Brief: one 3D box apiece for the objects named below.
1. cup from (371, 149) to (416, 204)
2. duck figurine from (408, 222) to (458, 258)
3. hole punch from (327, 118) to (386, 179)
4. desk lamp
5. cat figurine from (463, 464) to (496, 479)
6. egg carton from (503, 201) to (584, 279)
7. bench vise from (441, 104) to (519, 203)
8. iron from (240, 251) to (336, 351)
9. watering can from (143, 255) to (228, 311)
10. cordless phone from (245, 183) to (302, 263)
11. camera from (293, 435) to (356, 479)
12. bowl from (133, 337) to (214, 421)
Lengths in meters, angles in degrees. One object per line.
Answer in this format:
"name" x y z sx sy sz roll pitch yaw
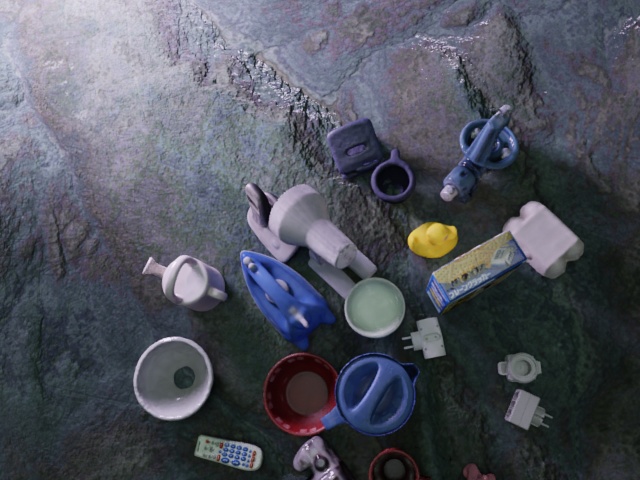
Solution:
"cup" 0.156 -0.125 1.212 0.091 0.095 0.118 2 78 8
"duck figurine" 0.234 -0.007 1.180 0.104 0.086 0.077 -10 76 5
"hole punch" 0.079 -0.197 1.240 0.108 0.091 0.101 -22 75 2
"desk lamp" 0.010 0.004 1.140 0.203 0.214 0.118 42 85 14
"cat figurine" 0.282 0.486 1.046 0.067 0.118 0.128 22 81 12
"egg carton" 0.450 0.000 1.160 0.107 0.069 0.150 -43 76 -3
"bench vise" 0.326 -0.165 1.136 0.121 0.220 0.207 21 81 11
"iron" -0.092 0.101 1.168 0.119 0.141 0.258 -45 76 -4
"watering can" -0.276 0.086 1.167 0.172 0.194 0.101 -2 77 7
"cordless phone" -0.099 -0.040 1.178 0.094 0.185 0.147 -42 76 -3
"camera" -0.012 0.471 1.095 0.137 0.101 0.143 -40 76 -3
"bowl" -0.291 0.286 1.185 0.167 0.075 0.167 -2 77 7
